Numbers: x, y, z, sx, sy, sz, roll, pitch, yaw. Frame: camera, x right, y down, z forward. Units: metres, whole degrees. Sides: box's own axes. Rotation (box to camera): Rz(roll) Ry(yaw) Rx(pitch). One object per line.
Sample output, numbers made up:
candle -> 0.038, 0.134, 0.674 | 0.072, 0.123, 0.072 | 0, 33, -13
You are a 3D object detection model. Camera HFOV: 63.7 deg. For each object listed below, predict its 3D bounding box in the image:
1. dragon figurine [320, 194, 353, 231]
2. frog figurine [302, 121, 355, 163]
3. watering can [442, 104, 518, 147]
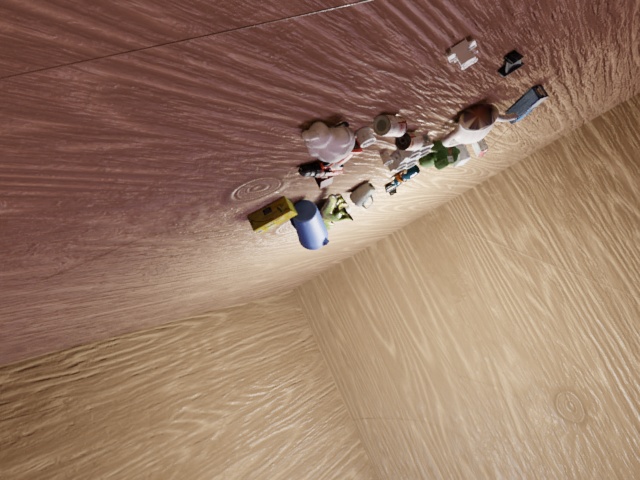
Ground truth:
dragon figurine -> 0.007, -0.115, 2.285 | 0.242, 0.124, 0.406 | -20, 161, 13
frog figurine -> 0.023, -0.280, 1.470 | 0.137, 0.122, 0.161 | -10, -174, 21
watering can -> 0.645, -0.465, 2.027 | 0.348, 0.105, 0.222 | -24, 168, -3
